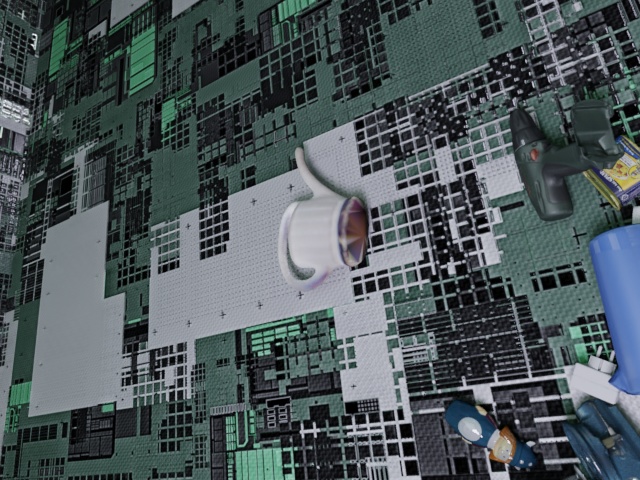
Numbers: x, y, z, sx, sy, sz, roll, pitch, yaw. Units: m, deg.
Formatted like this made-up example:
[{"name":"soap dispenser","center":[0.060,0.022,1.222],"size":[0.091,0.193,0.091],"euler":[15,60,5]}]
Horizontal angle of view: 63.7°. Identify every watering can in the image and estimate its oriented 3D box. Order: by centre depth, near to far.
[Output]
[{"name":"watering can","center":[0.004,-0.058,1.155],"size":[0.224,0.352,0.103],"euler":[-3,-16,32]}]
